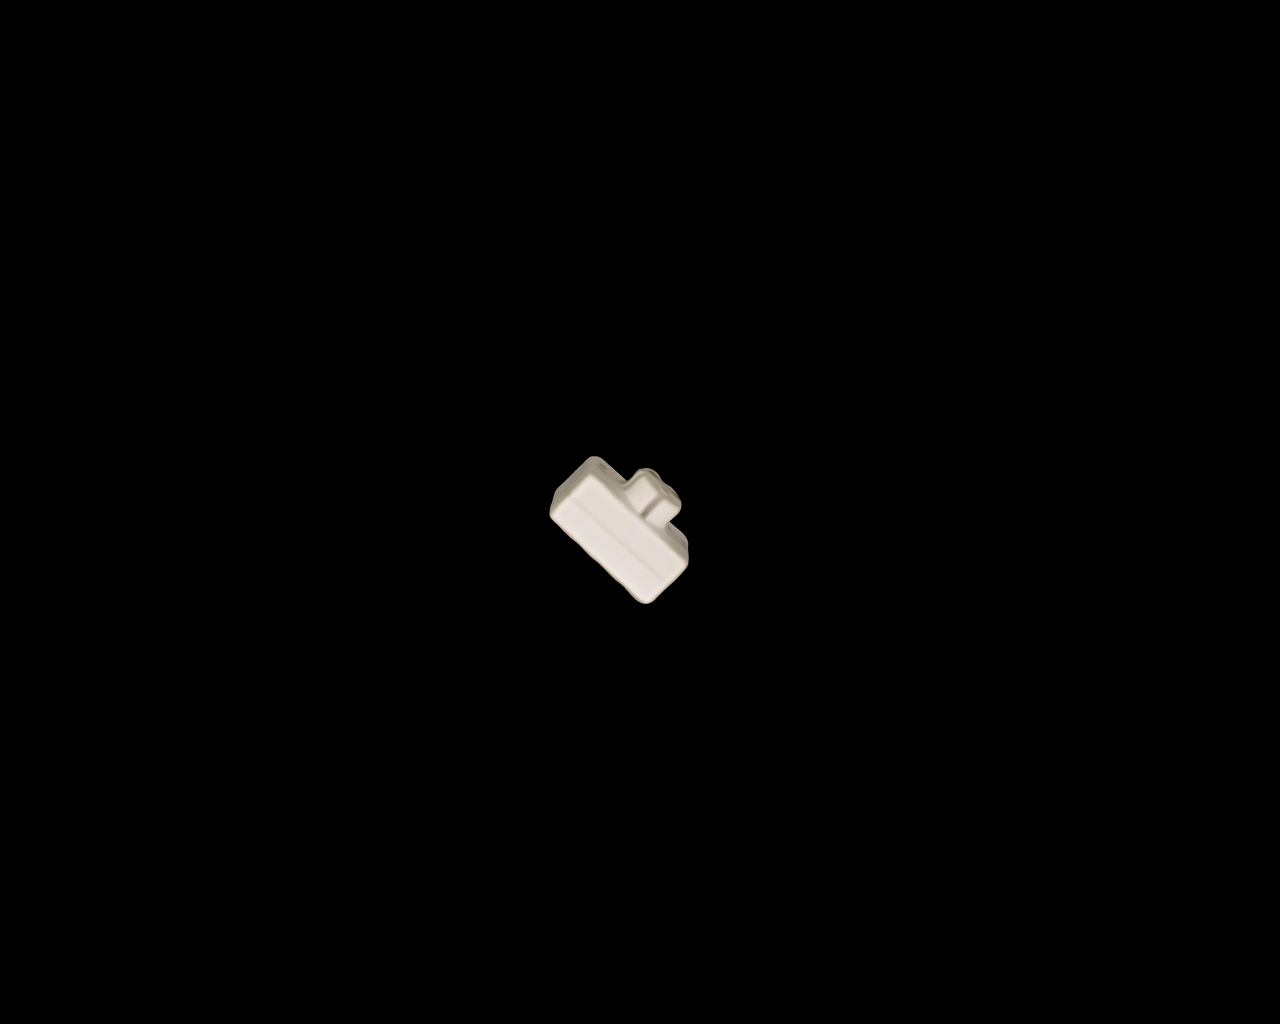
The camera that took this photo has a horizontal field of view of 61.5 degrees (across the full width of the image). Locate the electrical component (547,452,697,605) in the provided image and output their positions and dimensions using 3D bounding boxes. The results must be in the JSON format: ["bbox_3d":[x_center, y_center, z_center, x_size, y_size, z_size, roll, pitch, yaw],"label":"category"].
[{"bbox_3d":[0.001,-0.003,0.650,0.083,0.075,0.047,43,12,-11],"label":"electrical component"}]
